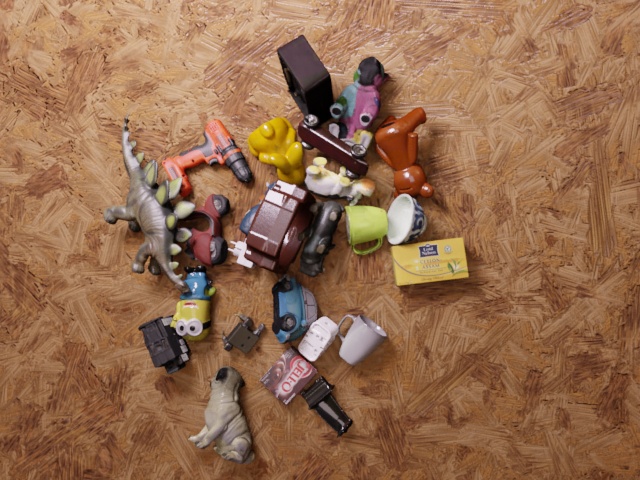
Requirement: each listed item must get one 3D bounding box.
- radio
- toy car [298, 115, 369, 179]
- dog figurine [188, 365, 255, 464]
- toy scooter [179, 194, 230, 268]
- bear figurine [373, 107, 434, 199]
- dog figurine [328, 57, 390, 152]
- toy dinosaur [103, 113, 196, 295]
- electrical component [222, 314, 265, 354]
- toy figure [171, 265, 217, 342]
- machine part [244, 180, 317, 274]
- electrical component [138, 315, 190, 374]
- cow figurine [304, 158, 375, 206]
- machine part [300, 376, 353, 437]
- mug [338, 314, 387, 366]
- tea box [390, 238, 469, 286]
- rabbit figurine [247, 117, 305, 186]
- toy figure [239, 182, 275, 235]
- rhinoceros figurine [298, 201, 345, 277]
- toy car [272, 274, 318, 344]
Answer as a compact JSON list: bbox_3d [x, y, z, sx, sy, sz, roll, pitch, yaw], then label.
[{"bbox_3d":[-0.030,-0.364,1.256,0.073,0.229,0.131,-31,80,-3],"label":"radio"},{"bbox_3d":[0.033,-0.218,1.252,0.202,0.089,0.053,34,56,16],"label":"toy car"},{"bbox_3d":[-0.202,0.413,1.276,0.172,0.121,0.190,35,68,-26],"label":"dog figurine"},{"bbox_3d":[-0.295,-0.024,1.325,0.135,0.075,0.183,2,84,8],"label":"toy scooter"},{"bbox_3d":[0.212,-0.198,1.291,0.132,0.120,0.195,-46,114,-40],"label":"bear figurine"},{"bbox_3d":[0.102,-0.333,1.311,0.109,0.191,0.219,15,53,10],"label":"dog figurine"},{"bbox_3d":[-0.412,-0.082,1.299,0.198,0.105,0.471,-34,78,18],"label":"toy dinosaur"},{"bbox_3d":[-0.192,0.230,1.312,0.078,0.045,0.102,33,91,-22],"label":"electrical component"},{"bbox_3d":[-0.300,0.155,1.307,0.082,0.089,0.180,-9,72,34],"label":"toy figure"},{"bbox_3d":[-0.091,-0.028,1.244,0.087,0.201,0.201,24,88,9],"label":"machine part"},{"bbox_3d":[-0.367,0.251,1.286,0.058,0.115,0.134,-27,82,4],"label":"electrical component"},{"bbox_3d":[0.045,-0.127,1.304,0.167,0.098,0.068,21,48,3],"label":"cow figurine"},{"bbox_3d":[0.022,0.399,1.282,0.084,0.039,0.139,-37,82,-5],"label":"machine part"},{"bbox_3d":[0.085,0.236,1.271,0.110,0.081,0.107,35,96,12],"label":"mug"},{"bbox_3d":[0.258,0.053,1.277,0.170,0.068,0.098,-9,85,5],"label":"tea box"},{"bbox_3d":[-0.085,-0.206,1.299,0.122,0.162,0.173,-29,101,-11],"label":"rabbit figurine"},{"bbox_3d":[-0.140,-0.077,1.326,0.064,0.058,0.154,36,84,1],"label":"toy figure"},{"bbox_3d":[-0.003,-0.004,1.280,0.073,0.112,0.190,22,100,13],"label":"rhinoceros figurine"},{"bbox_3d":[-0.059,0.165,1.284,0.103,0.109,0.161,3,73,-19],"label":"toy car"}]
